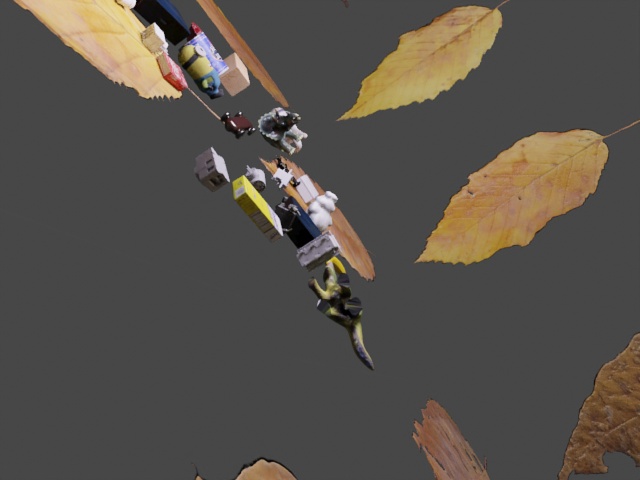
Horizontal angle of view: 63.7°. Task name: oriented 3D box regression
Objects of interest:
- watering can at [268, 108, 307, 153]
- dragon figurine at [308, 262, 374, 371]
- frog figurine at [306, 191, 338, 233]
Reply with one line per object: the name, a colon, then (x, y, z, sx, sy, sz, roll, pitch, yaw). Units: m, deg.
watering can: (-0.151, -0.509, 2.356, 0.223, 0.105, 0.346, 54, -13, -6)
dragon figurine: (0.083, 0.227, 1.523, 0.419, 0.122, 0.238, 66, 5, 33)
frog figurine: (0.006, -0.096, 1.898, 0.135, 0.159, 0.125, 49, 15, -43)
